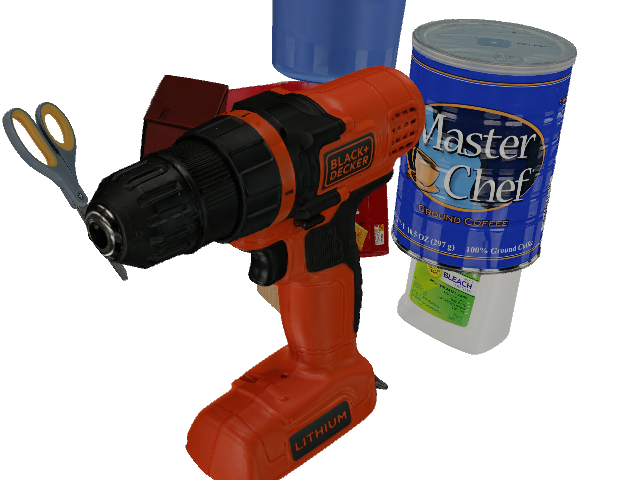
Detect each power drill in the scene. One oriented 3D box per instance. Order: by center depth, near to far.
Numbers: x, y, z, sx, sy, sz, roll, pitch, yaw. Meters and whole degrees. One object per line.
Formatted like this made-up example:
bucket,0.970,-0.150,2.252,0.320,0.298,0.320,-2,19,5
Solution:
power drill,-0.025,0.024,0.493,0.057,0.188,0.184,29,40,35

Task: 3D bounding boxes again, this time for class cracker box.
cracker box,-0.021,-0.073,1.047,0.072,0.164,0.214,-6,8,-30

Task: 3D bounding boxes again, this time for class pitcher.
pitcher,0.026,-0.254,0.882,0.145,0.243,0.149,8,19,10

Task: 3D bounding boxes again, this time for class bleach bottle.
bleach bottle,0.127,-0.032,0.889,0.103,0.251,0.067,28,38,35

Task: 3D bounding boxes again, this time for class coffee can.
coffee can,0.104,-0.063,0.696,0.103,0.140,0.103,3,26,-2

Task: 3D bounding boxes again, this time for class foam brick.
foam brick,-0.104,-0.085,0.819,0.053,0.051,0.078,11,35,0

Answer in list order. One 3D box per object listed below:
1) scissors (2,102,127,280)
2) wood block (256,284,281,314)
scissors,-0.246,-0.059,1.086,0.016,0.201,0.096,-24,27,27
wood block,-0.020,-0.020,1.275,0.090,0.206,0.090,-15,32,-27
